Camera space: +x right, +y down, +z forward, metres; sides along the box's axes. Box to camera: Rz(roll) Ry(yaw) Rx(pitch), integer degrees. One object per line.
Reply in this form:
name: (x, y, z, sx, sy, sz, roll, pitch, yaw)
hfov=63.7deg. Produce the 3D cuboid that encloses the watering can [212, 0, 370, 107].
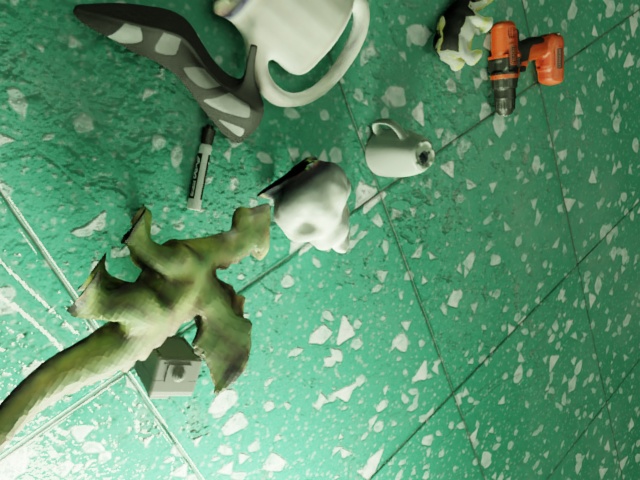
watering can: (-0.007, -0.361, 0.724, 0.222, 0.105, 0.348, 31, 89, -35)

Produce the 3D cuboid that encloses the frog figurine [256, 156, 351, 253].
frog figurine: (0.002, -0.040, 0.787, 0.158, 0.121, 0.140, 55, 48, -16)

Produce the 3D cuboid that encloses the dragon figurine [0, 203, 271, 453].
dragon figurine: (-0.178, 0.101, 0.634, 0.240, 0.121, 0.418, 40, 58, -24)
